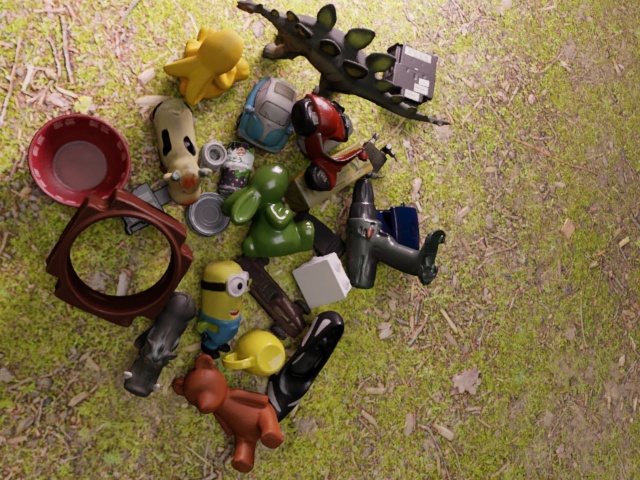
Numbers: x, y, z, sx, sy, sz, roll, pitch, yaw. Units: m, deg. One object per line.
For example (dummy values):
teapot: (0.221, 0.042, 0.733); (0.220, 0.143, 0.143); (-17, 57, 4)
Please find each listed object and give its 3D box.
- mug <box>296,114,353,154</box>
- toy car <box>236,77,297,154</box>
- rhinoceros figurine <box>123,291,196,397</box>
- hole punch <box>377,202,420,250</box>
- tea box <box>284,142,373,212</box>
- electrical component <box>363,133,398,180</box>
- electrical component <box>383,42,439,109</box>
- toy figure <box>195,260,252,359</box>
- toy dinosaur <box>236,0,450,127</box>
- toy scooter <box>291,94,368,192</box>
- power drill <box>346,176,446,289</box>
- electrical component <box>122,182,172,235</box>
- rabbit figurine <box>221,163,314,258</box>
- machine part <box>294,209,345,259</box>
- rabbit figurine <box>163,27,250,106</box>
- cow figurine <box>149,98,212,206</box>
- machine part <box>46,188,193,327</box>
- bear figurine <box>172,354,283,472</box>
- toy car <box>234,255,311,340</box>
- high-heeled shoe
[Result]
mug: (0.022, -0.228, 1.110); (0.107, 0.109, 0.080); (-31, 96, -35)
toy car: (-0.088, -0.256, 1.044); (0.109, 0.103, 0.161); (27, 59, -20)
rhinoceros figurine: (-0.279, 0.184, 0.951); (0.073, 0.112, 0.190); (35, 67, -21)
hole punch: (0.175, -0.018, 1.177); (0.116, 0.092, 0.142); (-3, 85, -28)
tea box: (0.012, -0.128, 1.101); (0.170, 0.098, 0.068); (-34, 102, -23)
electrical component: (0.121, -0.178, 1.180); (0.102, 0.045, 0.078); (-46, 107, -19)
electrical component: (0.201, -0.364, 1.218); (0.115, 0.058, 0.134); (14, 83, -21)
toy figure: (-0.187, 0.125, 0.995); (0.089, 0.082, 0.180); (16, 106, -3)
toy dinosaur: (0.047, -0.346, 1.073); (0.471, 0.199, 0.105); (28, 80, -19)
toy scooter: (0.024, -0.188, 1.016); (0.135, 0.075, 0.183); (-14, 97, -25)
power drill: (0.141, -0.004, 1.081); (0.086, 0.208, 0.231); (0, 101, -60)
electrical component: (-0.313, -0.065, 0.980); (0.119, 0.048, 0.074); (-28, 99, -21)
rabbit figurine: (-0.104, -0.060, 1.019); (0.159, 0.121, 0.170); (-10, 106, -23)
machine part: (-0.002, -0.003, 1.121); (0.084, 0.039, 0.138); (-47, 109, -14)
rabbit figurine: (-0.203, -0.325, 0.974); (0.162, 0.173, 0.121); (-41, 108, -25)
cow figurine: (-0.252, -0.158, 0.969); (0.085, 0.127, 0.194); (-9, 89, -21)
machine part: (-0.335, 0.031, 0.910); (0.201, 0.087, 0.201); (32, 94, -27)
bear figurine: (-0.173, 0.310, 0.984); (0.120, 0.132, 0.195); (-42, 115, 14)
toy car: (-0.097, 0.112, 1.068); (0.089, 0.053, 0.202); (-44, 104, -23)
high-heeled shoe: (-0.024, 0.254, 1.042); (0.086, 0.145, 0.248); (26, 76, -21)
